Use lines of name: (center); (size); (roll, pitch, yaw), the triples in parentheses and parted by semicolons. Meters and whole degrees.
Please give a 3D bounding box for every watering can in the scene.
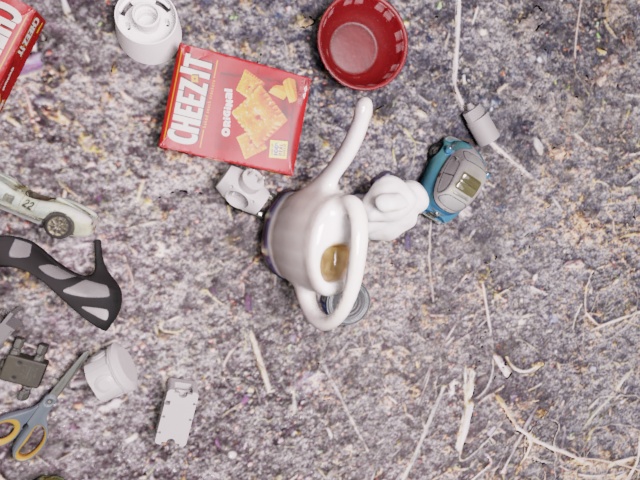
watering can: (0.002, -0.040, 0.804); (0.104, 0.225, 0.347); (5, 93, -35)

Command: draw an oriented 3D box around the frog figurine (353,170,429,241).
frog figurine: (0.123, -0.054, 0.865); (0.138, 0.160, 0.121); (-19, 103, -13)

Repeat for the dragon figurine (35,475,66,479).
dragon figurine: (-0.417, 0.492, 0.799); (0.410, 0.121, 0.245); (-11, 77, 3)
